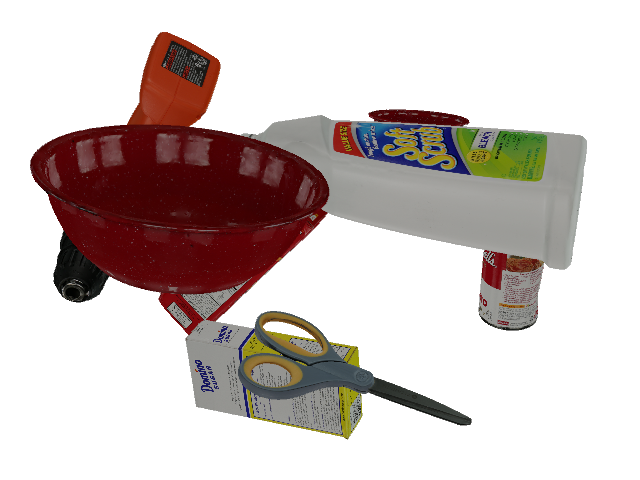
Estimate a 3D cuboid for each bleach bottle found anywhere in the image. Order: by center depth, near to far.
[{"bbox_3d":[0.053,-0.043,0.744,0.251,0.068,0.102,7,35,14],"label":"bleach bottle"}]

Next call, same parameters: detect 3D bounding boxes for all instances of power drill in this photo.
[{"bbox_3d":[-0.151,-0.060,0.851,0.057,0.188,0.184,27,33,-17],"label":"power drill"}]

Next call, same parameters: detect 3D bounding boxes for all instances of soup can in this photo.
[{"bbox_3d":[0.211,0.039,1.174,0.068,0.102,0.068,0,29,0],"label":"soup can"}]

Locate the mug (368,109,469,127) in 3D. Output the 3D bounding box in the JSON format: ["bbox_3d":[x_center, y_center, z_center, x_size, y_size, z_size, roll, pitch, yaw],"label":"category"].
[{"bbox_3d":[0.100,-0.074,0.989,0.117,0.081,0.093,7,15,13],"label":"mug"}]

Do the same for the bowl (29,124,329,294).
[{"bbox_3d":[-0.078,-0.014,0.590,0.162,0.055,0.162,7,22,-3],"label":"bowl"}]

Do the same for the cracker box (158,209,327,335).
[{"bbox_3d":[-0.075,0.000,1.240,0.214,0.072,0.164,-42,3,27],"label":"cracker box"}]

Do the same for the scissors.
[{"bbox_3d":[0.017,0.125,0.888,0.202,0.016,0.096,31,50,22],"label":"scissors"}]

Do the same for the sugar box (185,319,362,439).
[{"bbox_3d":[-0.047,0.140,1.094,0.176,0.093,0.048,10,33,23],"label":"sugar box"}]
